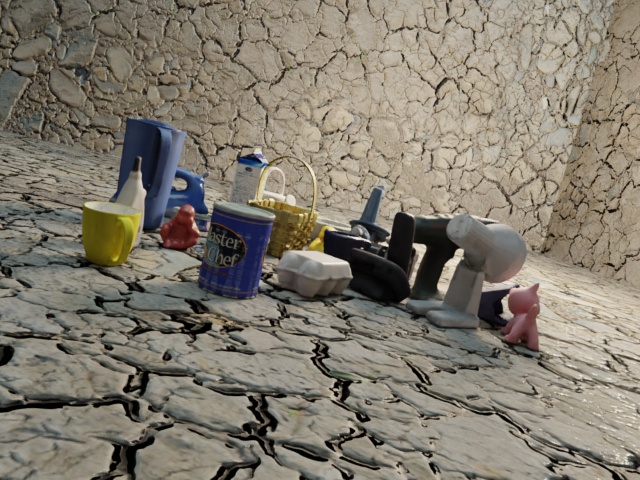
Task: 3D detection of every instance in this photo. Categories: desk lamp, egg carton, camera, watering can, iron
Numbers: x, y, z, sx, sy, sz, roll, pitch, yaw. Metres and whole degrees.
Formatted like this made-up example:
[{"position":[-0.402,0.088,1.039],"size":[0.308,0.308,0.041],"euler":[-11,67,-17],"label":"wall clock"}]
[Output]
[{"position":[0.295,0.059,1.128],"size":[0.204,0.213,0.117],"euler":[7,10,-39],"label":"desk lamp"},{"position":[-0.011,0.064,1.092],"size":[0.107,0.069,0.151],"euler":[19,9,31],"label":"egg carton"},{"position":[0.174,0.041,1.464],"size":[0.136,0.101,0.143],"euler":[16,8,19],"label":"camera"},{"position":[-0.143,-0.116,1.677],"size":[0.172,0.194,0.101],"euler":[16,8,19],"label":"watering can"},{"position":[-0.427,-0.142,1.560],"size":[0.259,0.141,0.118],"euler":[11,8,-20],"label":"iron"}]

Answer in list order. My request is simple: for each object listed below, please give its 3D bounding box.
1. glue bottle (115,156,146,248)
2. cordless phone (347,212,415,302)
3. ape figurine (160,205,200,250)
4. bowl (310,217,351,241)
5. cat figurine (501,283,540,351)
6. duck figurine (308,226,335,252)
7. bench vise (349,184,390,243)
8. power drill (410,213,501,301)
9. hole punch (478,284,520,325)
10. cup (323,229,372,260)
[{"position":[-0.351,-0.070,1.063],"size":[0.037,0.173,0.078],"euler":[15,8,11],"label":"glue bottle"},{"position":[0.133,0.025,1.191],"size":[0.147,0.185,0.094],"euler":[21,11,42],"label":"cordless phone"},{"position":[-0.284,-0.028,1.182],"size":[0.077,0.092,0.076],"euler":[14,8,4],"label":"ape figurine"},{"position":[0.022,-0.019,1.719],"size":[0.167,0.075,0.167],"euler":[14,8,-2],"label":"bowl"},{"position":[0.395,0.137,1.104],"size":[0.067,0.118,0.128],"euler":[15,8,7],"label":"cat figurine"},{"position":[0.014,0.005,1.489],"size":[0.078,0.086,0.104],"euler":[10,9,-26],"label":"duck figurine"},{"position":[0.142,-0.044,1.572],"size":[0.121,0.220,0.207],"euler":[14,8,0],"label":"bench vise"},{"position":[0.278,0.038,1.270],"size":[0.230,0.208,0.075],"euler":[12,8,-15],"label":"power drill"},{"position":[0.369,0.126,1.233],"size":[0.100,0.091,0.109],"euler":[18,9,28],"label":"hole punch"},{"position":[0.057,0.032,1.346],"size":[0.118,0.095,0.091],"euler":[12,8,-14],"label":"cup"}]
